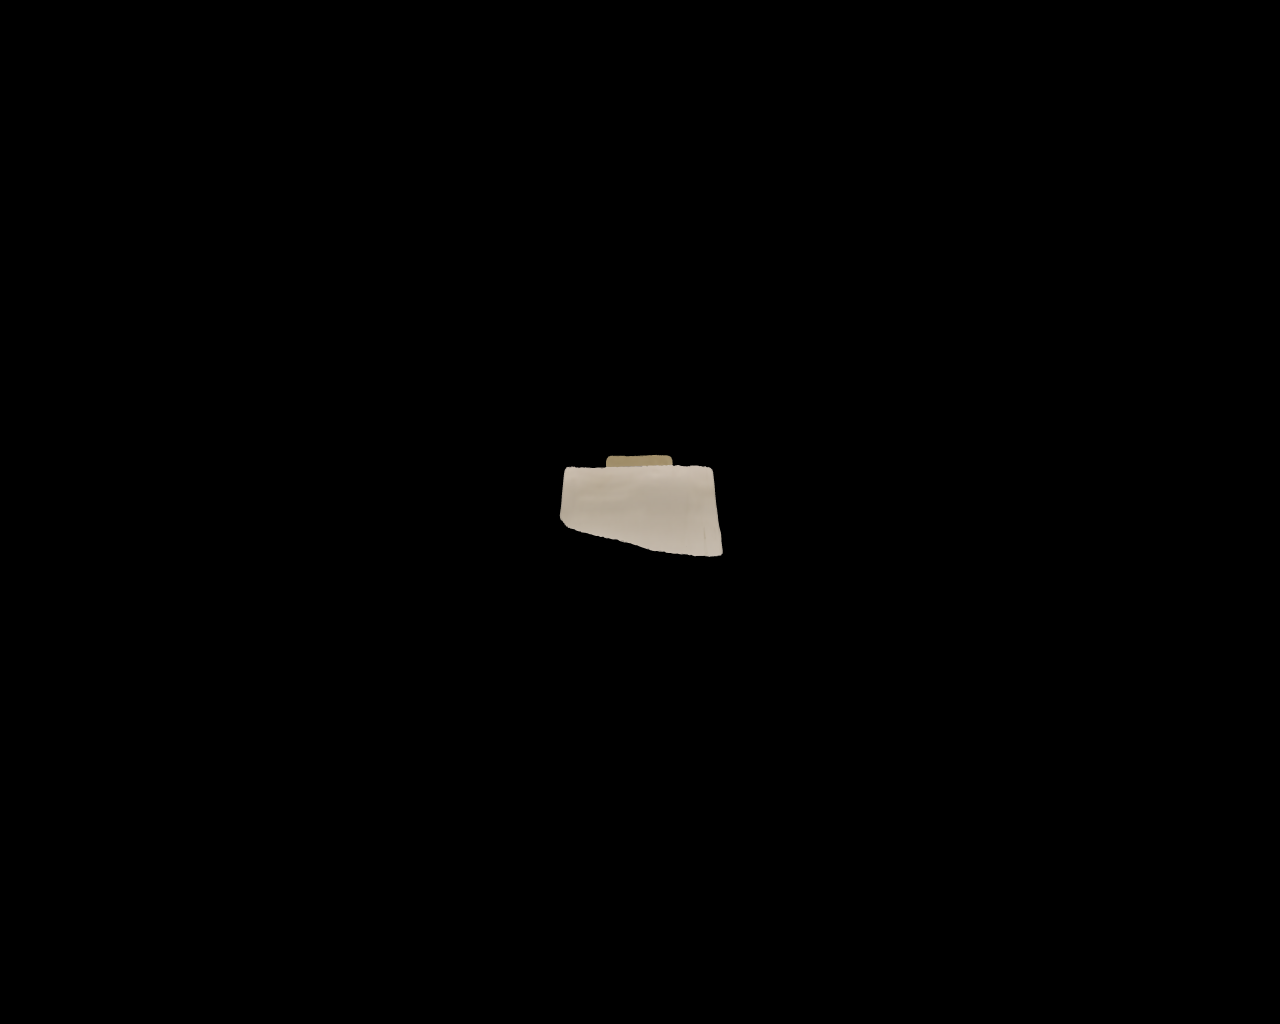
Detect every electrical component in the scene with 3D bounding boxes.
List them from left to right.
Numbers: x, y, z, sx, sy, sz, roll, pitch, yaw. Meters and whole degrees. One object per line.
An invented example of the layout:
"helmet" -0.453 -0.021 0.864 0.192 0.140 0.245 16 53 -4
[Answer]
"electrical component" 0.001 -0.003 0.650 0.099 0.064 0.099 0 0 0
